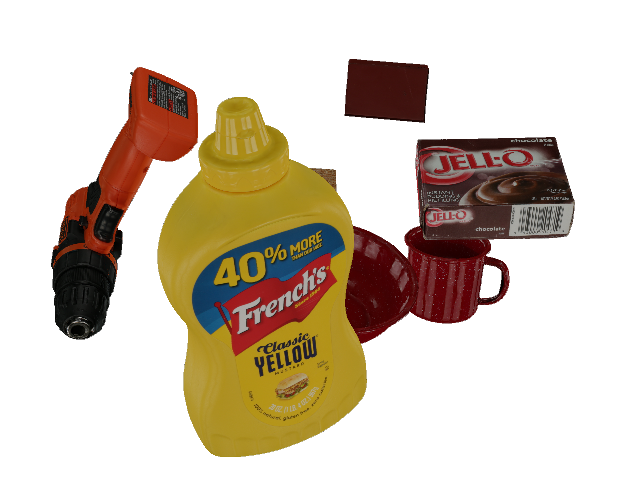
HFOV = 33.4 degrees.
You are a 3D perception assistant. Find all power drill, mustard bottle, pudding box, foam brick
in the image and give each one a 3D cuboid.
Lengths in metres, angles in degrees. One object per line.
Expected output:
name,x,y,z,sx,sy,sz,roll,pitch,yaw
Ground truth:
power drill,-0.164,-0.033,0.866,0.057,0.188,0.184,23,29,-24
mustard bottle,-0.029,0.017,0.524,0.096,0.191,0.058,-18,38,-16
pudding box,0.131,-0.041,0.822,0.113,0.039,0.090,1,39,0
foam brick,0.063,-0.142,1.013,0.078,0.051,0.053,5,14,3

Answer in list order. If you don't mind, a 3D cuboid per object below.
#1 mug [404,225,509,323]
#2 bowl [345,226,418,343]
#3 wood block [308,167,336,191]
mug,0.146,0.039,1.158,0.117,0.081,0.093,8,26,11
bowl,0.008,0.051,1.003,0.162,0.055,0.162,7,37,-5
wood block,-0.030,0.015,1.400,0.090,0.206,0.091,3,24,-2
